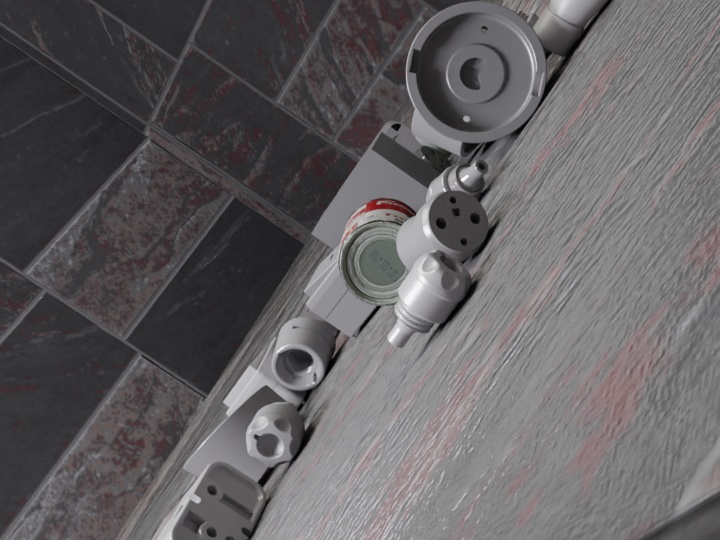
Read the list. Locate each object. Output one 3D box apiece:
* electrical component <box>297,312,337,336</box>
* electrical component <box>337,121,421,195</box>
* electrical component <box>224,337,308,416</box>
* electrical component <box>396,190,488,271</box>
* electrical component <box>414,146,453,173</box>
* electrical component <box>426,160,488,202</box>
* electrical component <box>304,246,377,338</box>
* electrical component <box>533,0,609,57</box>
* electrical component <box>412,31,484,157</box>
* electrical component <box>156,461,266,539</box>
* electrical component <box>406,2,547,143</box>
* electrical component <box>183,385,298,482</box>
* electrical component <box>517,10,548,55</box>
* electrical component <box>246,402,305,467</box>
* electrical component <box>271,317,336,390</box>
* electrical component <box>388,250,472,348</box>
[{"bbox_3d":[-0.052,0.066,1.118,0.043,0.043,0.081,-57,5,-19],"label":"electrical component"},{"bbox_3d":[0.035,-0.101,1.195,0.113,0.078,0.057,-55,8,3],"label":"electrical component"},{"bbox_3d":[-0.085,0.110,1.042,0.061,0.061,0.096,-53,5,22],"label":"electrical component"},{"bbox_3d":[0.053,-0.023,0.693,0.045,0.045,0.055,-58,6,-23],"label":"electrical component"},{"bbox_3d":[0.060,-0.086,1.043,0.055,0.045,0.045,-53,6,27],"label":"electrical component"},{"bbox_3d":[0.076,-0.063,0.801,0.035,0.035,0.061,-59,8,-33],"label":"electrical component"},{"bbox_3d":[0.000,0.000,0.954,0.096,0.061,0.061,-52,6,34],"label":"electrical component"},{"bbox_3d":[0.163,-0.201,0.842,0.065,0.044,0.044,-59,3,26],"label":"electrical component"},{"bbox_3d":[0.100,-0.150,0.938,0.108,0.060,0.108,-53,-14,-19],"label":"electrical component"},{"bbox_3d":[-0.117,0.199,0.807,0.059,0.054,0.095,-52,6,35],"label":"electrical component"},{"bbox_3d":[0.091,-0.153,0.854,0.108,0.108,0.060,-55,-1,6],"label":"electrical component"},{"bbox_3d":[-0.100,0.146,0.932,0.099,0.064,0.099,-55,5,7],"label":"electrical component"},{"bbox_3d":[0.145,-0.216,0.978,0.048,0.062,0.048,-55,5,7],"label":"electrical component"},{"bbox_3d":[-0.064,0.125,0.853,0.043,0.043,0.062,-54,4,20],"label":"electrical component"},{"bbox_3d":[-0.053,0.079,0.995,0.055,0.055,0.047,-53,9,26],"label":"electrical component"},{"bbox_3d":[0.037,0.020,0.631,0.061,0.035,0.035,-56,4,24],"label":"electrical component"}]
